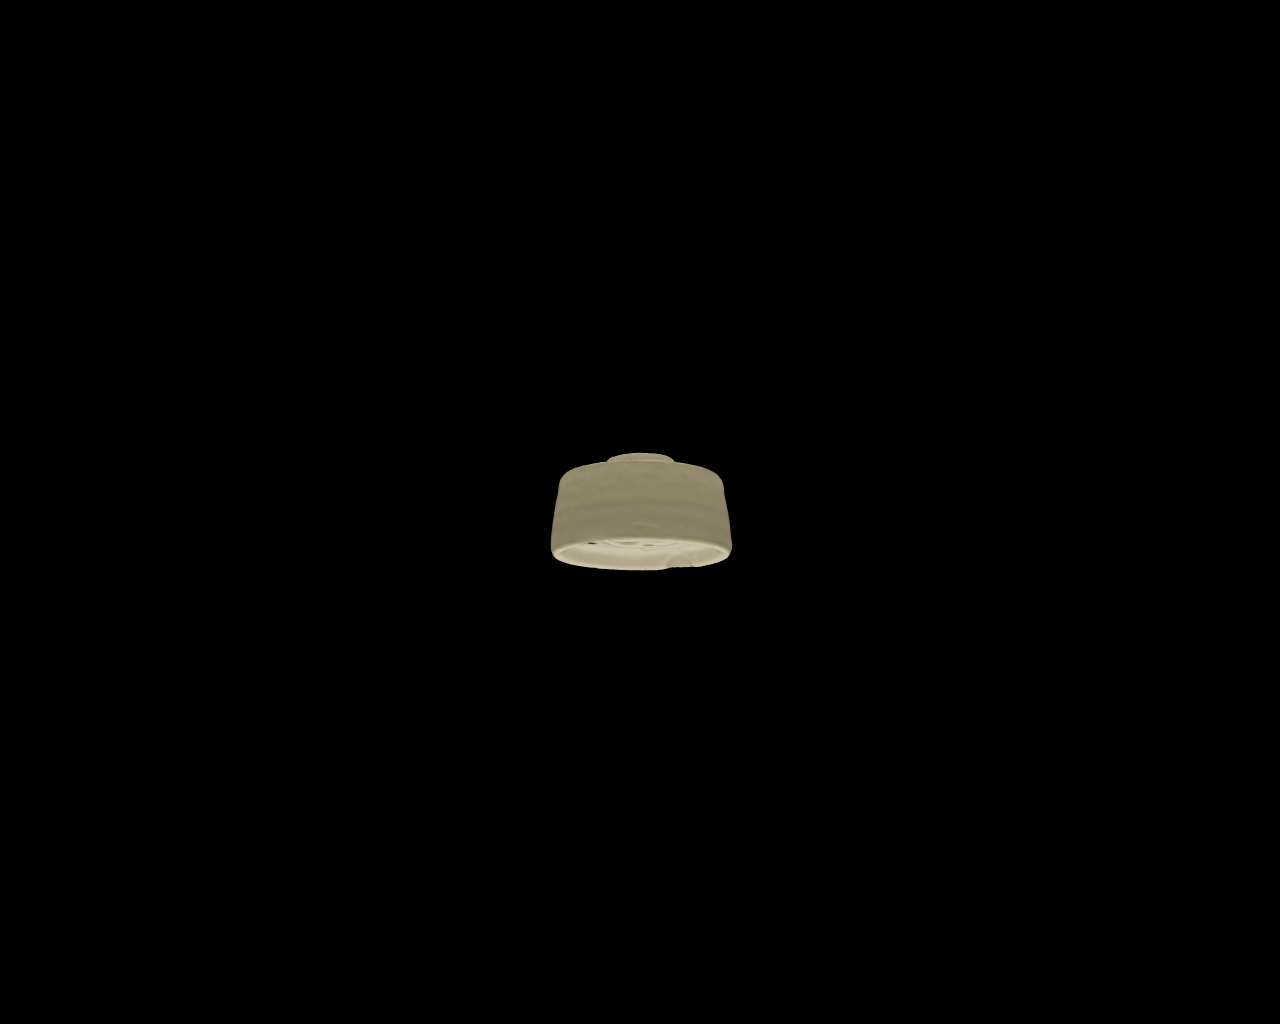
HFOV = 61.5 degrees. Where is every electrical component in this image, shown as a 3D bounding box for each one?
[{"bbox_3d":[0.001,-0.003,0.650,0.108,0.060,0.108,0,-12,0],"label":"electrical component"}]
